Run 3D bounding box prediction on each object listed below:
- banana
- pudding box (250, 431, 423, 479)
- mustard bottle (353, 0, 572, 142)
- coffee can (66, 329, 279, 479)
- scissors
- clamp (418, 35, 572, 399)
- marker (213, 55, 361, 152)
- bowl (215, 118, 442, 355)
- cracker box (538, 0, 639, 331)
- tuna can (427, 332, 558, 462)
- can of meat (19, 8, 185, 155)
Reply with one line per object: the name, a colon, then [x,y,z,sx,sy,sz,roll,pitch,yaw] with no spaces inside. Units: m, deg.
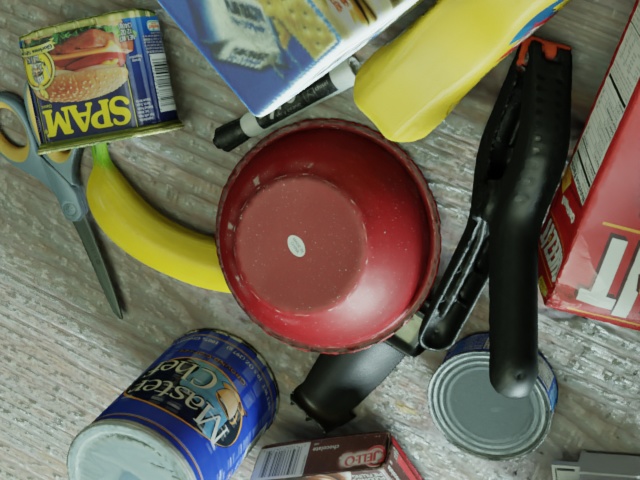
banana: [-0.097,-0.002,0.775,0.198,0.037,0.070,29,121,9]
pudding box: [0.018,0.186,0.793,0.114,0.039,0.090,-11,130,29]
mustard bottle: [0.104,-0.136,0.593,0.058,0.096,0.192,48,122,-1]
coffee can: [-0.104,0.142,0.782,0.103,0.140,0.103,9,116,19]
scissors: [-0.206,-0.034,0.821,0.096,0.016,0.202,5,115,23]
clamp: [0.111,-0.013,0.622,0.036,0.164,0.210,13,98,-12]
marker: [-0.024,-0.089,0.715,0.121,0.020,0.020,-24,102,30]
bowl: [-0.005,0.001,0.701,0.162,0.055,0.162,2,96,18]
cracker box: [0.229,-0.044,0.569,0.164,0.072,0.214,15,120,-3]
tuna can: [0.119,0.107,0.733,0.086,0.033,0.086,9,116,19]
can of meat: [-0.152,-0.109,0.733,0.102,0.057,0.084,-7,99,22]
